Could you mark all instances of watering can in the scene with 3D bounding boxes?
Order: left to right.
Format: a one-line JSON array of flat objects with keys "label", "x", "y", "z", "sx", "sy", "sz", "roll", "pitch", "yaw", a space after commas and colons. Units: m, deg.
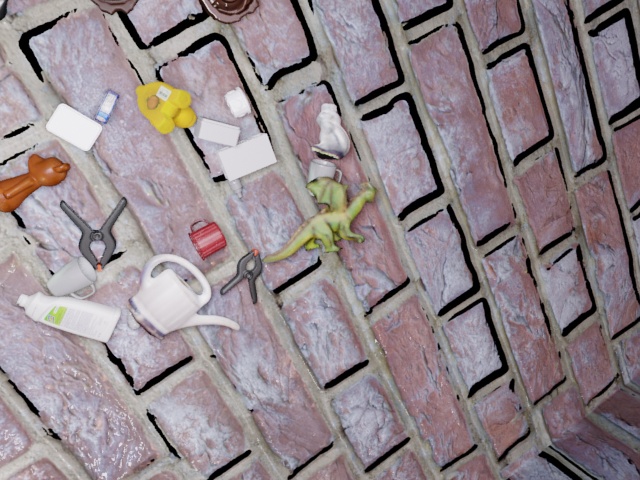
[{"label": "watering can", "x": -0.404, "y": 0.201, "z": 1.494, "sx": 0.225, "sy": 0.105, "sz": 0.343, "roll": -39, "pitch": 113, "yaw": -8}]

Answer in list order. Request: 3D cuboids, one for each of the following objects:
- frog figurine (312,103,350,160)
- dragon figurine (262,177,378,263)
[{"label": "frog figurine", "x": 0.041, "y": -0.326, "z": 1.555, "sx": 0.136, "sy": 0.123, "sz": 0.160, "roll": 22, "pitch": 84, "yaw": -57}, {"label": "dragon figurine", "x": 0.005, "y": -0.079, "z": 1.576, "sx": 0.412, "sy": 0.123, "sz": 0.239, "roll": -16, "pitch": 113, "yaw": -20}]
